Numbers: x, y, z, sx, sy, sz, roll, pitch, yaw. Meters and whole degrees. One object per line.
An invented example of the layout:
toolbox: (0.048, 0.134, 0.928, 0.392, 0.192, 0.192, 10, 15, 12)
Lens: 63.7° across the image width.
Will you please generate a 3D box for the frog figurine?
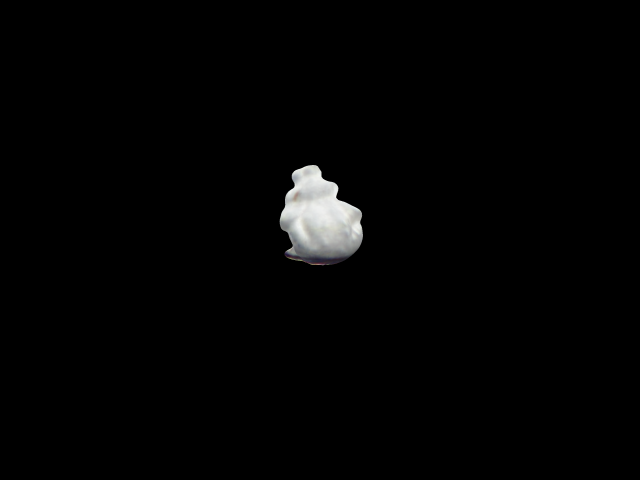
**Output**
frog figurine: (0.003, -0.043, 0.850, 0.137, 0.158, 0.124, 0, 10, 0)
